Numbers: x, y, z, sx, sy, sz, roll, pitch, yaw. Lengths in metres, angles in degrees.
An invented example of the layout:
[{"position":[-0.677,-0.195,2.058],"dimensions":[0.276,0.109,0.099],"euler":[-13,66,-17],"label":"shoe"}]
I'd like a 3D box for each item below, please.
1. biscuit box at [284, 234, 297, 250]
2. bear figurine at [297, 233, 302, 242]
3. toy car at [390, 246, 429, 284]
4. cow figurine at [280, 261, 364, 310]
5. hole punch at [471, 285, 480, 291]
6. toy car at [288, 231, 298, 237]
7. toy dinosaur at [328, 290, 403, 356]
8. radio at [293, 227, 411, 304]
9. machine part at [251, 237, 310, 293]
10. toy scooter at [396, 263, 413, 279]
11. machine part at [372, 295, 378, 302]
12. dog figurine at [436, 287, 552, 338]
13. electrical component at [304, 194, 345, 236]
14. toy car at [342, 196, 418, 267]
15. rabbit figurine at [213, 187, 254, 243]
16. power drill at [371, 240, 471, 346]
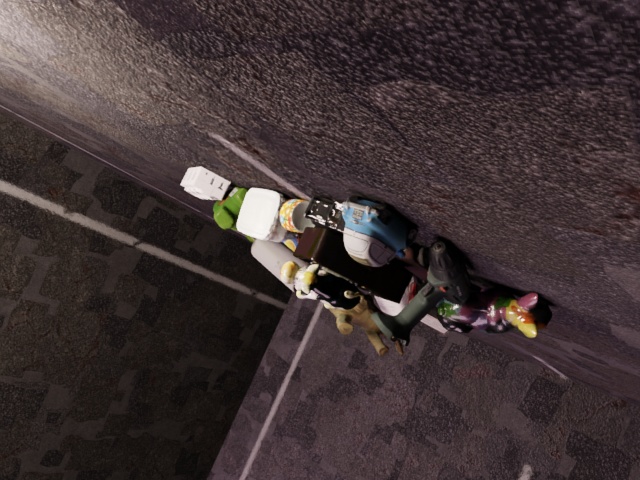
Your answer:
[{"position":[-0.053,0.016,1.500],"dimensions":[0.203,0.059,0.063],"euler":[-1,-167,30],"label":"biscuit box"},{"position":[-0.001,-0.002,1.284],"dimensions":[0.196,0.120,0.131],"euler":[26,173,44],"label":"bear figurine"},{"position":[0.222,0.055,1.172],"dimensions":[0.089,0.053,0.202],"euler":[-4,157,37],"label":"toy car"},{"position":[0.005,0.092,1.052],"dimensions":[0.167,0.068,0.098],"euler":[26,168,-37],"label":"cow figurine"},{"position":[0.357,0.144,1.326],"dimensions":[0.115,0.092,0.142],"euler":[60,167,-13],"label":"hole punch"},{"position":[-0.107,-0.054,1.506],"dimensions":[0.073,0.056,0.202],"euler":[36,167,-30],"label":"toy car"},{"position":[0.071,0.168,1.437],"dimensions":[0.471,0.105,0.199],"euler":[42,-174,-25],"label":"toy dinosaur"},{"position":[0.064,0.051,1.121],"dimensions":[0.229,0.073,0.131],"euler":[29,172,-23],"label":"radio"},{"position":[-0.091,0.055,1.324],"dimensions":[0.243,0.079,0.079],"euler":[39,-178,33],"label":"machine part"},{"position":[0.231,0.103,1.450],"dimensions":[0.183,0.075,0.135],"euler":[36,167,-38],"label":"toy scooter"},{"position":[0.156,0.112,1.570],"dimensions":[0.179,0.056,0.179],"euler":[47,-172,-9],"label":"machine part"},{"position":[0.369,0.150,1.130],"dimensions":[0.191,0.108,0.219],"euler":[7,173,-15],"label":"dog figurine"},{"position":[0.050,-0.034,1.080],"dimensions":[0.134,0.058,0.114],"euler":[22,175,27],"label":"electrical component"},{"position":[0.095,-0.006,0.946],"dimensions":[0.109,0.103,0.161],"euler":[19,173,35],"label":"toy car"},{"position":[-0.212,-0.050,1.474],"dimensions":[0.170,0.121,0.159],"euler":[48,166,-24],"label":"rabbit figurine"},{"position":[0.198,0.105,1.046],"dimensions":[0.086,0.207,0.231],"euler":[44,-174,35],"label":"power drill"}]
